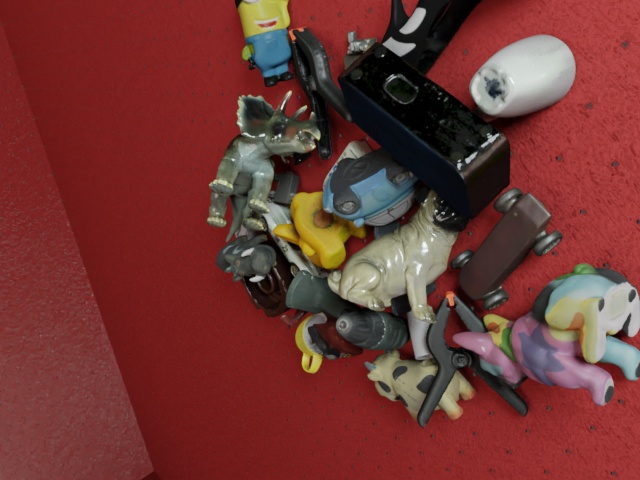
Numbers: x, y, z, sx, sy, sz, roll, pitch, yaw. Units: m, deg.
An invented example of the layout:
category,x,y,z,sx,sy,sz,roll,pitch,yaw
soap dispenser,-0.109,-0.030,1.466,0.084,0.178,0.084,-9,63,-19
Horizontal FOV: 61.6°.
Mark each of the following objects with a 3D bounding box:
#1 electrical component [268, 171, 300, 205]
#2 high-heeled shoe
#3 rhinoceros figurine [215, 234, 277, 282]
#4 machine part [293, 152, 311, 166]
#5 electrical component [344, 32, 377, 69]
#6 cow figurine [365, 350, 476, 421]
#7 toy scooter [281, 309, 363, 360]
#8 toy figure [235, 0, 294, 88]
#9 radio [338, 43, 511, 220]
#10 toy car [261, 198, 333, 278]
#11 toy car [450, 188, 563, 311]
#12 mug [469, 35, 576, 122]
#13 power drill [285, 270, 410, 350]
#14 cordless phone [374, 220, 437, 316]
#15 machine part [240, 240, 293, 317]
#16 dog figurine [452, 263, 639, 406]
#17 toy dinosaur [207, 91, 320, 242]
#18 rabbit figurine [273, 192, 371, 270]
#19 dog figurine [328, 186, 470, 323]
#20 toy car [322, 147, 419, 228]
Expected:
category,x,y,z,sx,sy,sz,roll,pitch,yaw
electrical component,-0.064,-0.101,1.038,0.094,0.021,0.063,13,90,46
high-heeled shoe,0.164,-0.249,0.632,0.249,0.086,0.145,18,130,49
rhinoceros figurine,-0.151,0.036,1.089,0.190,0.112,0.073,3,110,56
machine part,-0.068,-0.184,1.000,0.139,0.039,0.084,32,126,40
electrical component,0.063,-0.248,0.784,0.078,0.045,0.102,24,129,40
cow figurine,0.159,0.243,0.932,0.127,0.085,0.195,58,147,-1
toy scooter,0.002,0.160,1.037,0.184,0.135,0.075,54,142,12
toy figure,-0.095,-0.350,0.895,0.089,0.082,0.180,12,122,46
radio,0.127,-0.137,0.670,0.230,0.073,0.131,44,178,25
toy car,-0.050,-0.002,1.055,0.202,0.073,0.056,55,147,12
toy car,0.243,0.014,0.710,0.089,0.053,0.202,58,149,28
mug,0.208,-0.170,0.595,0.081,0.107,0.109,60,142,9
power drill,0.040,0.118,0.898,0.208,0.232,0.086,16,87,40
cordless phone,0.094,0.036,0.896,0.184,0.089,0.146,11,120,60
machine part,-0.113,0.087,1.205,0.180,0.056,0.179,27,129,39
dog figurine,0.276,0.114,0.688,0.219,0.108,0.191,7,117,53
toy dinosaur,-0.132,-0.128,0.979,0.405,0.131,0.192,-31,40,65
rabbit figurine,-0.002,-0.003,0.952,0.163,0.122,0.173,24,158,17
dog figurine,0.111,0.003,0.749,0.121,0.172,0.190,-138,60,-87
toy car,0.089,-0.077,0.809,0.162,0.109,0.102,-24,127,23
